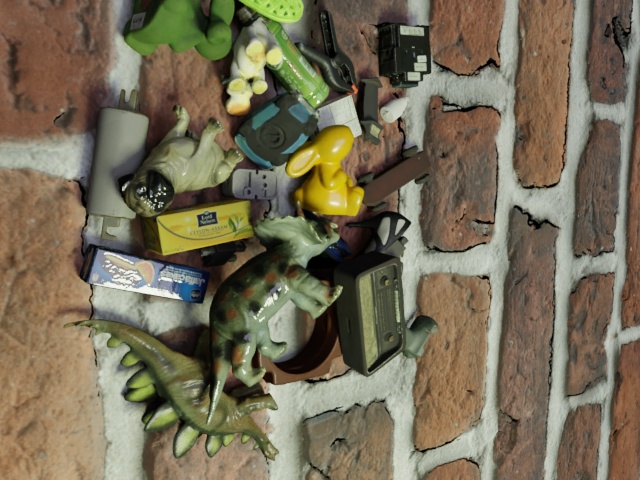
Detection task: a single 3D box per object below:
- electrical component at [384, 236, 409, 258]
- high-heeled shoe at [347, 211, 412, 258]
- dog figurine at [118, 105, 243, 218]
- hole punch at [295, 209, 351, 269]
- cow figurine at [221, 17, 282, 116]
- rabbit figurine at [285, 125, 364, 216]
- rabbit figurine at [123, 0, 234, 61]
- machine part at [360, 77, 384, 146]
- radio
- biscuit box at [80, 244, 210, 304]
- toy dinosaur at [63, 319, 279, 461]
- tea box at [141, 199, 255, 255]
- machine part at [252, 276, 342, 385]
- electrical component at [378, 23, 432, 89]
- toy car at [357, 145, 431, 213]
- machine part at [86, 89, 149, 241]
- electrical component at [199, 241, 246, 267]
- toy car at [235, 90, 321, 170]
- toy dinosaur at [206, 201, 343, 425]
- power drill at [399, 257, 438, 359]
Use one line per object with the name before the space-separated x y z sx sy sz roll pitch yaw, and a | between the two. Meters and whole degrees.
electrical component | 0.157 0.027 1.230 0.078 0.045 0.102 37 70 -3
high-heeled shoe | 0.123 0.056 1.151 0.145 0.086 0.248 4 76 -2
dog figurine | -0.232 -0.098 0.887 0.190 0.121 0.172 -59 147 -19
hole punch | -0.002 -0.003 1.076 0.142 0.116 0.092 42 64 -31
cow figurine | -0.133 -0.304 0.951 0.068 0.167 0.098 3 54 -32
rabbit figurine | 0.009 -0.146 1.058 0.162 0.122 0.173 8 118 -9
rabbit figurine | -0.206 -0.360 0.882 0.170 0.159 0.121 12 79 -50
machine part | 0.112 -0.276 1.153 0.084 0.039 0.138 -3 93 -60
radio | 0.104 0.143 1.077 0.131 0.073 0.229 -23 118 -35
biscuit box | -0.292 0.060 0.911 0.202 0.059 0.062 16 86 -35
toy dinosaur | -0.230 0.263 0.955 0.198 0.105 0.470 -45 113 -18
tea box | -0.212 -0.026 0.935 0.169 0.098 0.068 -12 102 -31
machine part | -0.055 0.174 1.074 0.201 0.087 0.201 -4 96 -35
electrical component | 0.188 -0.405 1.190 0.115 0.058 0.134 -8 101 -32
toy car | 0.167 -0.139 1.209 0.202 0.053 0.089 -34 103 -23
machine part | -0.324 -0.120 0.858 0.079 0.079 0.243 7 93 -35
electrical component | -0.185 0.027 0.983 0.094 0.063 0.021 -6 61 -44
toy car | -0.076 -0.218 0.997 0.109 0.161 0.103 40 29 -24
toy dinosaur | -0.105 0.102 0.906 0.192 0.131 0.405 44 80 7
power drill | 0.179 0.175 1.225 0.207 0.086 0.232 31 88 -40
